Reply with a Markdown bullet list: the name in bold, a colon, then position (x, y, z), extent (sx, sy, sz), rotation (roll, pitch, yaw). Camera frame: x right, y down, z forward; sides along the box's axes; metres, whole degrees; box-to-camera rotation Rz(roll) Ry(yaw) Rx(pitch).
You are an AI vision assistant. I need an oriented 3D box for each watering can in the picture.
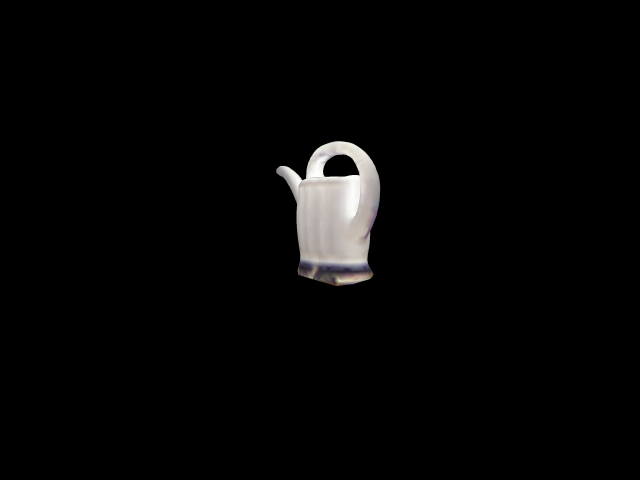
- **watering can**: position (0.003, -0.043, 0.850), extent (0.104, 0.224, 0.347), rotation (0, 2, -25)
